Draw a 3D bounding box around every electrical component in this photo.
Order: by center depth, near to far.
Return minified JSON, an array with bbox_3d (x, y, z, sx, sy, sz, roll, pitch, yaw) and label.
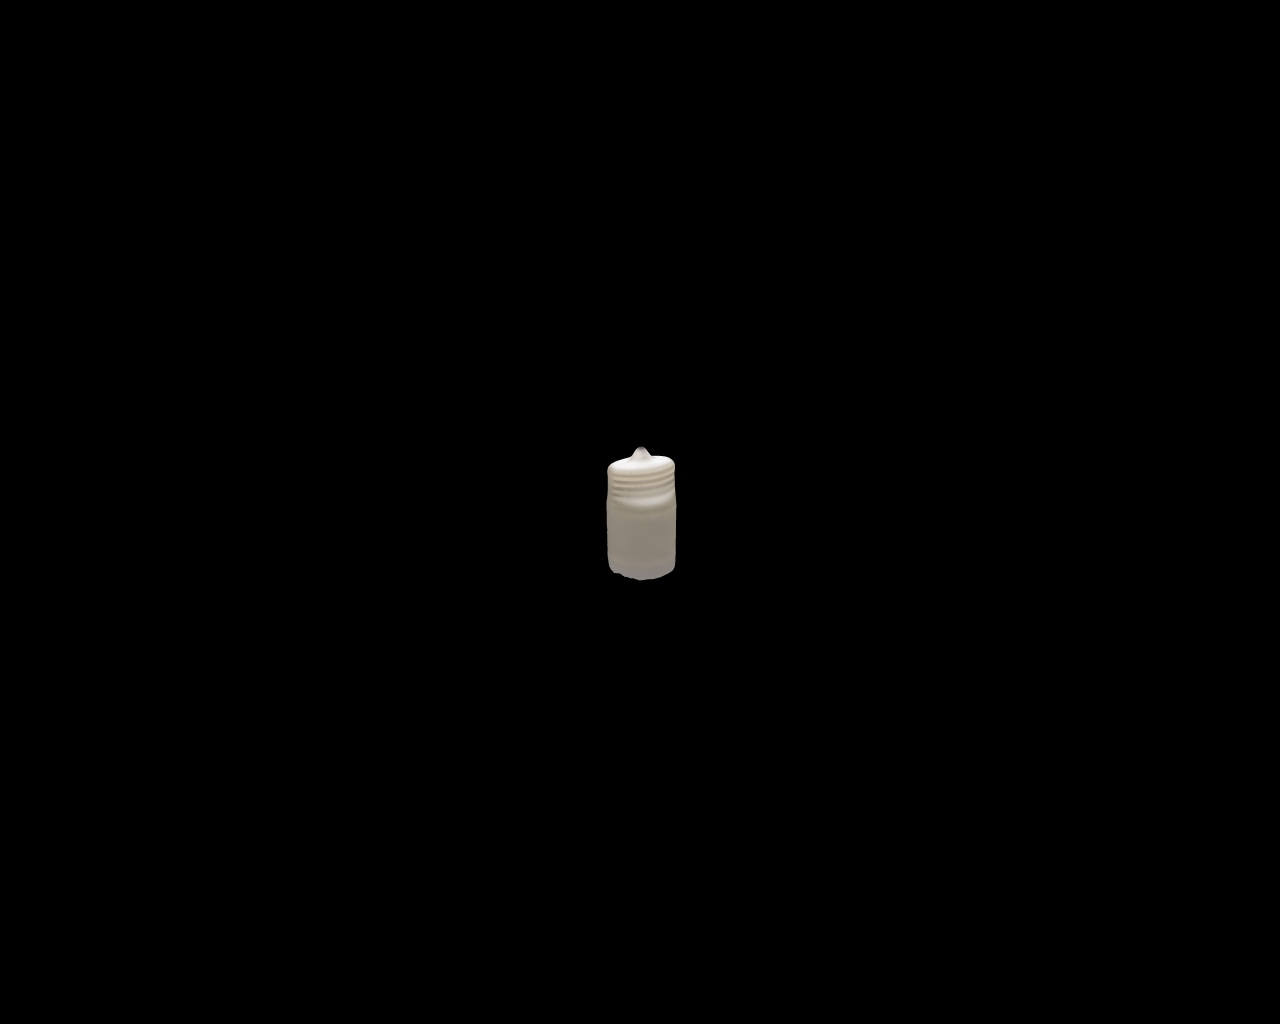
[{"bbox_3d":[0.001,-0.003,0.650,0.043,0.080,0.043,0,23,0],"label":"electrical component"}]
